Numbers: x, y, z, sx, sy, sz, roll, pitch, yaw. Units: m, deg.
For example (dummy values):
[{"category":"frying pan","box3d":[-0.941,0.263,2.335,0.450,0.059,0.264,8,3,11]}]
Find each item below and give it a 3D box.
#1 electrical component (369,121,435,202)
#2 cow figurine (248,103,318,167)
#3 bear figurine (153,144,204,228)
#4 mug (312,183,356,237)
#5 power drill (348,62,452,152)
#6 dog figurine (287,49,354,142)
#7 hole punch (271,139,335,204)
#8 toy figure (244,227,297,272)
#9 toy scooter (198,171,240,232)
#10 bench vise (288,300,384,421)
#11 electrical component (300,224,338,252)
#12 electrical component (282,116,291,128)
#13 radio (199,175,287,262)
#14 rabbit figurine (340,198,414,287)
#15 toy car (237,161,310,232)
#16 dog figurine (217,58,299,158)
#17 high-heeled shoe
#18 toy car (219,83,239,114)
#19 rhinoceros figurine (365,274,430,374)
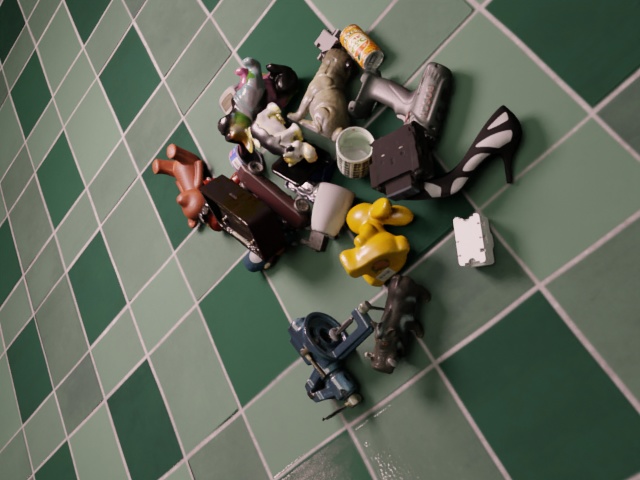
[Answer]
[{"category":"electrical component","box3d":[0.154,-0.143,1.023,0.115,0.058,0.134,-25,60,39]},{"category":"cow figurine","box3d":[-0.085,-0.218,1.196,0.098,0.068,0.167,-40,69,-7]},{"category":"bear figurine","box3d":[-0.368,-0.141,1.462,0.120,0.132,0.196,-29,61,38]},{"category":"mug","box3d":[0.015,-0.064,1.183,0.110,0.080,0.107,10,79,54]},{"category":"power drill","box3d":[0.160,-0.261,1.112,0.208,0.086,0.232,30,102,40]},{"category":"dog figurine","box3d":[0.035,-0.322,1.188,0.173,0.121,0.190,36,104,34]},{"category":"hole punch","box3d":[-0.032,-0.159,1.247,0.116,0.092,0.142,-48,51,-11]},{"category":"toy figure","box3d":[-0.118,0.021,1.295,0.154,0.058,0.064,-38,101,25]},{"category":"toy scooter","box3d":[-0.255,-0.104,1.364,0.075,0.135,0.183,41,109,32]},{"category":"bench vise","box3d":[0.039,0.223,1.106,0.240,0.129,0.224,-49,57,29]},{"category":"electrical component","box3d":[-0.003,-0.004,1.230,0.094,0.021,0.063,18,95,36]},{"category":"electrical component","box3d":[-0.103,-0.244,1.287,0.075,0.047,0.119,-43,17,26]},{"category":"radio","box3d":[-0.177,-0.052,1.239,0.073,0.130,0.230,-37,45,-18]},{"category":"rabbit figurine","box3d":[0.106,-0.016,1.097,0.162,0.122,0.173,-51,38,28]},{"category":"toy car","box3d":[-0.106,-0.104,1.242,0.202,0.053,0.089,40,143,4]},{"category":"dog figurine","box3d":[-0.147,-0.308,1.291,0.109,0.191,0.219,3,89,62]},{"category":"high-heeled shoe","box3d":[0.253,-0.157,1.012,0.249,0.086,0.145,-10,93,20]},{"category":"toy car","box3d":[-0.206,-0.341,1.384,0.109,0.103,0.162,-40,60,27]},{"category":"rhinoceros figurine","box3d":[0.149,0.163,1.038,0.073,0.112,0.190,12,83,35]}]
